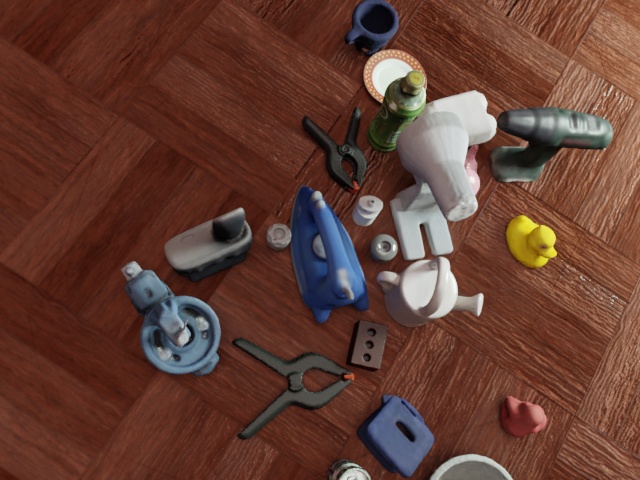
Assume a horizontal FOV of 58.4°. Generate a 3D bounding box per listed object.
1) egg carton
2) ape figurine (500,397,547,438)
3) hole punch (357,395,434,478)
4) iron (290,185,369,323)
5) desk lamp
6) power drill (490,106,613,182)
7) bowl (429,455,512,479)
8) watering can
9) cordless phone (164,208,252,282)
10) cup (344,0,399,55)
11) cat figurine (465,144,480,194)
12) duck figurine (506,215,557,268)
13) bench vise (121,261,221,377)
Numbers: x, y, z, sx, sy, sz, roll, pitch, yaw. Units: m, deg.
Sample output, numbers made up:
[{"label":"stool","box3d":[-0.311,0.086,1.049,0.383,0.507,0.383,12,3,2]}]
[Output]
[{"label":"egg carton","box3d":[0.266,-0.229,1.119,0.150,0.107,0.069,-18,-12,-12]},{"label":"ape figurine","box3d":[0.352,0.302,0.980,0.076,0.078,0.092,-40,-6,-15]},{"label":"hole punch","box3d":[0.127,0.319,0.943,0.101,0.108,0.091,-42,-6,-16]},{"label":"iron","box3d":[0.009,0.004,0.983,0.119,0.258,0.141,-15,-12,-11]},{"label":"desk lamp","box3d":[0.200,-0.090,0.998,0.118,0.203,0.213,-10,-13,-10]},{"label":"power drill","box3d":[0.398,-0.177,1.052,0.230,0.075,0.208,-2,-15,-9]},{"label":"bowl","box3d":[0.239,0.436,0.937,0.167,0.167,0.074,0,-15,-8]},{"label":"watering can","box3d":[0.186,0.085,0.960,0.173,0.101,0.194,-3,-14,-9]},{"label":"cordless phone","box3d":[-0.183,-0.006,0.935,0.148,0.094,0.185,-28,-9,-14]},{"label":"cup","box3d":[0.091,-0.402,1.127,0.118,0.091,0.095,-37,-7,-15]},{"label":"cat figurine","box3d":[0.266,-0.120,1.065,0.067,0.128,0.117,25,-17,-1]},{"label":"duck figurine","box3d":[0.402,-0.003,1.071,0.077,0.104,0.086,-25,-10,-13]},{"label":"bench vise","box3d":[-0.244,0.124,0.875,0.207,0.121,0.219,33,-17,2]}]
